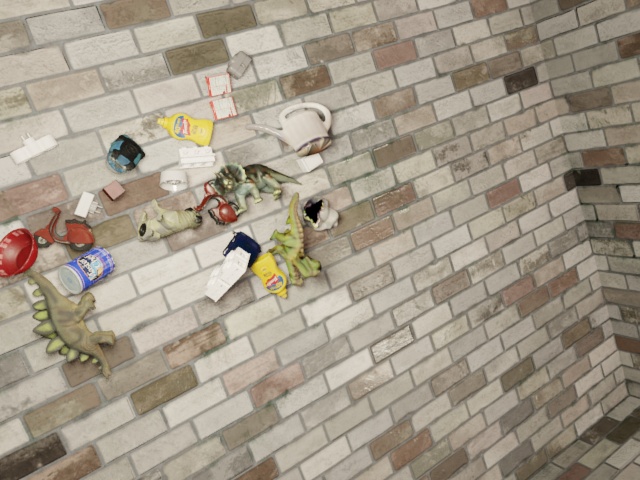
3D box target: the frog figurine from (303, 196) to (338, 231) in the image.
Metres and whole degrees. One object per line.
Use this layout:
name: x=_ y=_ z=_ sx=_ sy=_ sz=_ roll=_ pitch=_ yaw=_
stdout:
frog figurine: x=0.006 y=-0.106 z=2.102 sx=0.159 sy=0.122 sz=0.138 roll=8 pitch=78 yaw=-62

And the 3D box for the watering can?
watering can: x=-0.099 y=-0.421 z=2.019 sx=0.350 sy=0.102 sz=0.227 roll=-23 pitch=75 yaw=-18

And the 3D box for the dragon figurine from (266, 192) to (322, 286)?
dragon figurine: x=-0.073 y=0.031 z=1.945 sx=0.124 sy=0.401 sz=0.245 roll=-30 pitch=66 yaw=-37
